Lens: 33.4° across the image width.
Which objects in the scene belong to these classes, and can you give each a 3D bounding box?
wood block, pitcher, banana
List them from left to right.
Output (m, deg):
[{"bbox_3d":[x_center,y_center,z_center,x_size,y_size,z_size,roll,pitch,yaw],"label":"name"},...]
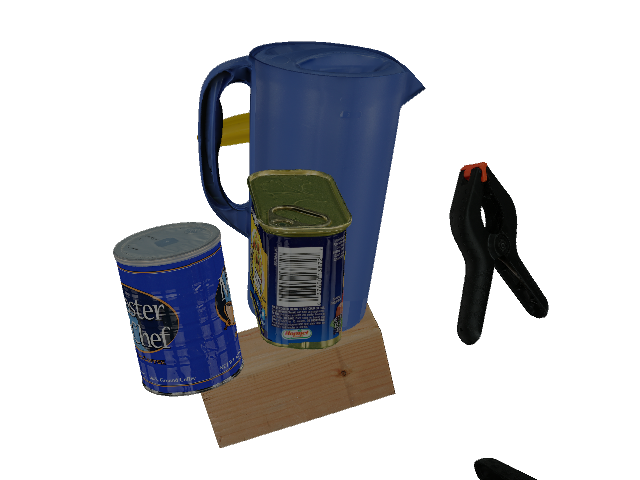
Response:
[{"bbox_3d":[-0.049,-0.130,1.285,0.198,0.037,0.069,8,39,18],"label":"banana"},{"bbox_3d":[-0.031,0.147,1.205,0.206,0.091,0.090,-16,27,-4],"label":"wood block"},{"bbox_3d":[-0.014,-0.046,0.924,0.149,0.243,0.144,20,25,32],"label":"pitcher"}]

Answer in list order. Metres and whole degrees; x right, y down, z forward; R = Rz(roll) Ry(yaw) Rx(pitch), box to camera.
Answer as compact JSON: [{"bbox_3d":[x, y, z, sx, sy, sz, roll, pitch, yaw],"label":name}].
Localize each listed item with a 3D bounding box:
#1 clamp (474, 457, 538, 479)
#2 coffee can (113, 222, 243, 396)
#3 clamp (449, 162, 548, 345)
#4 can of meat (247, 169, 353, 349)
[{"bbox_3d":[0.206,0.240,0.844,0.210,0.036,0.164,0,33,25],"label":"clamp"},{"bbox_3d":[-0.136,0.065,1.032,0.103,0.140,0.103,-8,19,2],"label":"coffee can"},{"bbox_3d":[0.157,0.014,1.023,0.039,0.171,0.120,-14,9,46],"label":"clamp"},{"bbox_3d":[-0.016,0.011,0.680,0.057,0.084,0.102,-2,23,-9],"label":"can of meat"}]
